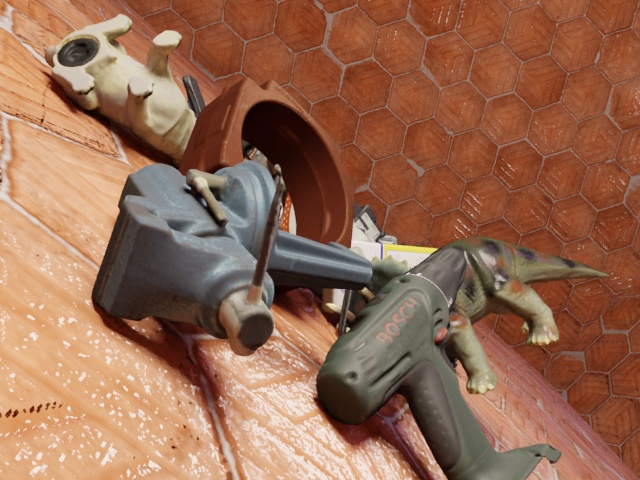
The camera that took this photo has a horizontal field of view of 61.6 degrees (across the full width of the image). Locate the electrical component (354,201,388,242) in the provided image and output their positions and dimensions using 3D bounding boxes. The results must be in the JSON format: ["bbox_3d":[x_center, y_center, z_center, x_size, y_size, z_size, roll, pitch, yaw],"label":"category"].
[{"bbox_3d":[0.066,-0.030,1.009,0.119,0.075,0.048,49,-30,-17],"label":"electrical component"}]

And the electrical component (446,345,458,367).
[{"bbox_3d":[0.207,0.171,1.028,0.134,0.058,0.115,39,7,-19],"label":"electrical component"}]

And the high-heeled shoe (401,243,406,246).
[{"bbox_3d":[0.091,0.052,1.153,0.249,0.145,0.086,16,18,33],"label":"high-heeled shoe"}]

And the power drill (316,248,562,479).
[{"bbox_3d":[0.119,0.125,0.484,0.232,0.086,0.207,-26,82,-41],"label":"power drill"}]

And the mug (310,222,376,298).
[{"bbox_3d":[0.032,0.032,0.751,0.080,0.107,0.110,31,12,-46],"label":"mug"}]

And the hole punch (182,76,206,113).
[{"bbox_3d":[-0.210,-0.175,0.812,0.142,0.092,0.115,-135,-157,-78],"label":"hole punch"}]

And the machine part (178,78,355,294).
[{"bbox_3d":[-0.053,-0.058,0.597,0.201,0.087,0.201,38,42,-34],"label":"machine part"}]

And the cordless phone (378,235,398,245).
[{"bbox_3d":[0.163,0.051,1.015,0.147,0.088,0.184,6,32,1],"label":"cordless phone"}]

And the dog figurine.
[{"bbox_3d":[-0.228,-0.162,0.674,0.172,0.121,0.190,23,-25,14],"label":"dog figurine"}]

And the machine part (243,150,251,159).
[{"bbox_3d":[-0.150,-0.146,0.974,0.138,0.039,0.084,44,39,-51],"label":"machine part"}]

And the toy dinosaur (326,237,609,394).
[{"bbox_3d":[0.177,0.065,0.652,0.192,0.405,0.131,61,-28,2],"label":"toy dinosaur"}]

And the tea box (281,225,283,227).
[{"bbox_3d":[-0.002,-0.003,0.902,0.098,0.068,0.169,43,9,8],"label":"tea box"}]

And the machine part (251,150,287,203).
[{"bbox_3d":[-0.079,-0.104,0.894,0.079,0.079,0.243,42,-8,-3],"label":"machine part"}]

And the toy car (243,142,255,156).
[{"bbox_3d":[-0.208,-0.212,1.067,0.089,0.053,0.202,35,8,24],"label":"toy car"}]

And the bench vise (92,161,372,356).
[{"bbox_3d":[-0.044,0.009,0.407,0.240,0.128,0.224,13,7,-37],"label":"bench vise"}]
